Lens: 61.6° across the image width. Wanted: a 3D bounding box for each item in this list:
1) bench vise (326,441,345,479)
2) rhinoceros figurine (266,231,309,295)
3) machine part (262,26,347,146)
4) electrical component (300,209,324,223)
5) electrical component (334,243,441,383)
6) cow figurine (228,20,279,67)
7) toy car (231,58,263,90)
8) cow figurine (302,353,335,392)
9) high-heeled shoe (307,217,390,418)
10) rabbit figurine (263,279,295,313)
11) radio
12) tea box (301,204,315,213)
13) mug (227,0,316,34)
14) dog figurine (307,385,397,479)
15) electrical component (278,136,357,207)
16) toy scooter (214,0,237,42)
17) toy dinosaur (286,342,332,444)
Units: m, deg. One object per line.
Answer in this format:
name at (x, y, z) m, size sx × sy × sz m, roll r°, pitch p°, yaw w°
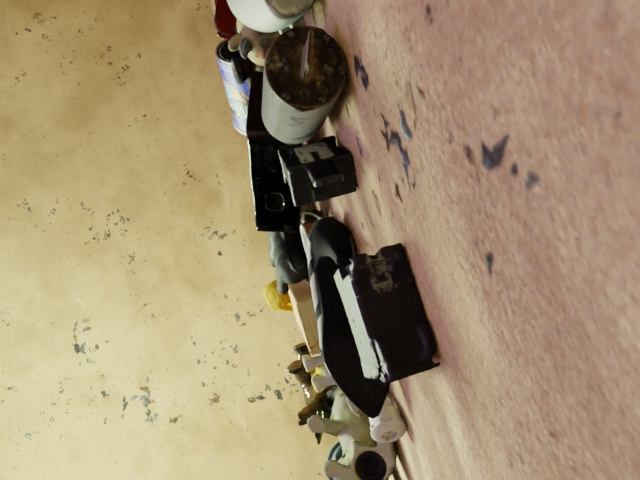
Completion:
bench vise at (0.070, 0.455, 0.969) m, size 0.240 × 0.129 × 0.224 m, roll 110°, pitch 155°, yaw -49°
rhinoceros figurine at (-0.064, 0.002, 0.916) m, size 0.112 × 0.073 × 0.190 m, roll 72°, pitch 179°, yaw -49°
machine part at (-0.022, -0.151, 0.556) m, size 0.243 × 0.079 × 0.079 m, roll -179°, pitch 73°, yaw -82°
electrical component at (-0.001, -0.001, 0.880) m, size 0.078 × 0.045 × 0.102 m, roll 160°, pitch 93°, yaw -82°
electrical component at (0.058, 0.073, 0.515) m, size 0.134 × 0.058 × 0.115 m, roll 105°, pitch 151°, yaw -77°
cow figurine at (-0.073, -0.293, 0.613) m, size 0.127 × 0.086 × 0.194 m, roll -99°, pitch 0°, yaw -47°
toy car at (-0.079, -0.212, 0.838) m, size 0.201 × 0.089 × 0.053 m, roll 84°, pitch 168°, yaw -49°
cow figurine at (0.035, 0.191, 0.915) m, size 0.167 × 0.098 × 0.068 m, roll -39°, pitch -71°, yaw -77°
high-heeled shoe at (0.032, 0.095, 0.705) m, size 0.145 × 0.086 × 0.248 m, roll -120°, pitch 19°, yaw -77°
rabbit figurine at (-0.021, 0.138, 1.108) m, size 0.173 × 0.122 × 0.162 m, roll 51°, pitch 175°, yaw 8°
radio at (-0.064, -0.120, 0.798) m, size 0.229 × 0.073 × 0.131 m, roll 90°, pitch 180°, yaw -54°
tea box at (-0.038, -0.010, 1.070) m, size 0.169 × 0.068 × 0.098 m, roll 126°, pitch 127°, yaw -81°
mug at (-0.041, -0.234, 0.528) m, size 0.109 × 0.081 × 0.107 m, roll 66°, pitch 174°, yaw -27°
dog figurine at (0.073, 0.316, 0.899) m, size 0.190 × 0.121 × 0.172 m, roll 20°, pitch -132°, yaw -76°
electrical component at (0.001, -0.070, 0.583) m, size 0.119 × 0.075 × 0.047 m, roll -122°, pitch 17°, yaw -57°
toy scooter at (-0.120, -0.344, 0.796) m, size 0.184 × 0.075 × 0.135 m, roll -151°, pitch 71°, yaw -74°
toy dinosaur at (0.011, 0.307, 1.136) m, size 0.471 × 0.105 × 0.198 m, roll -21°, pitch -80°, yaw -79°
